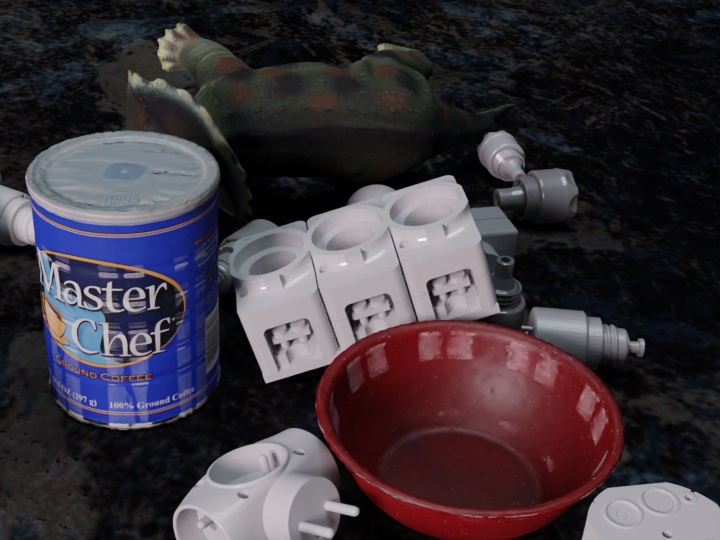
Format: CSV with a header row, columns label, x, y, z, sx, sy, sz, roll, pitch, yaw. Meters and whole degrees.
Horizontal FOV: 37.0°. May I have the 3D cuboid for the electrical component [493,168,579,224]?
label,x,y,z,sx,sy,sz,roll,pitch,yaw
electrical component,0.137,-0.057,0.847,0.062,0.043,0.043,-5,32,-12

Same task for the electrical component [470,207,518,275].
label,x,y,z,sx,sy,sz,roll,pitch,yaw
electrical component,0.077,-0.005,0.748,0.066,0.047,0.076,-5,32,-15

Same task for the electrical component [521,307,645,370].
label,x,y,z,sx,sy,sz,roll,pitch,yaw
electrical component,0.139,0.046,0.678,0.078,0.040,0.040,5,31,2

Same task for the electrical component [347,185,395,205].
label,x,y,z,sx,sy,sz,roll,pitch,yaw
electrical component,0.014,-0.027,0.786,0.044,0.044,0.065,0,36,-7

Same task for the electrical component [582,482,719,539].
label,x,y,z,sx,sy,sz,roll,pitch,yaw
electrical component,0.140,0.142,0.506,0.080,0.051,0.080,3,31,-2

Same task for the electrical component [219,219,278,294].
label,x,y,z,sx,sy,sz,roll,pitch,yaw
electrical component,-0.081,-0.005,0.735,0.040,0.040,0.078,20,34,24

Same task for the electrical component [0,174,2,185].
label,x,y,z,sx,sy,sz,roll,pitch,yaw
electrical component,-0.309,-0.059,0.779,0.079,0.077,0.044,-41,82,-3

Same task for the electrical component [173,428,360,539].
label,x,y,z,sx,sy,sz,roll,pitch,yaw
electrical component,-0.037,0.116,0.523,0.079,0.044,0.077,2,23,41

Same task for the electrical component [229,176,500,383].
label,x,y,z,sx,sy,sz,roll,pitch,yaw
electrical component,0.000,0.000,0.672,0.150,0.061,0.089,-17,32,2

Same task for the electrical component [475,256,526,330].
label,x,y,z,sx,sy,sz,roll,pitch,yaw
electrical component,0.090,0.020,0.695,0.035,0.061,0.035,3,32,-2

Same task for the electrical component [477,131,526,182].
label,x,y,z,sx,sy,sz,roll,pitch,yaw
electrical component,0.124,-0.092,0.912,0.035,0.035,0.061,-5,34,-15

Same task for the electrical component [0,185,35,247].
label,x,y,z,sx,sy,sz,roll,pitch,yaw
electrical component,-0.246,-0.036,0.767,0.078,0.040,0.040,18,34,21
